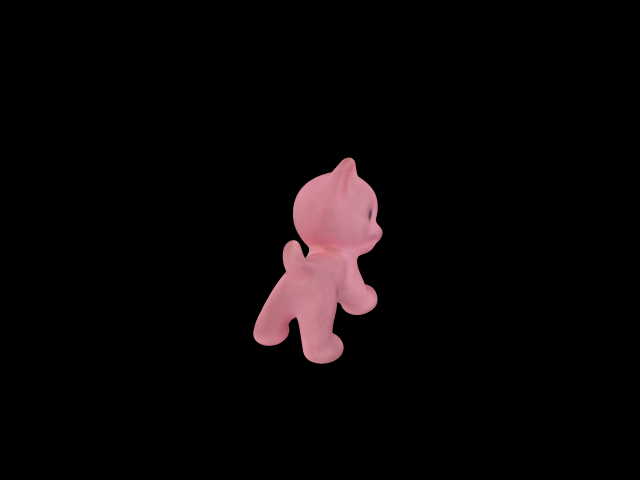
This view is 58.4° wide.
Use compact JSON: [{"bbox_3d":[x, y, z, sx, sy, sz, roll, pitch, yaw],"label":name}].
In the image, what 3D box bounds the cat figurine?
[{"bbox_3d":[0.004,0.001,0.400,0.067,0.118,0.128,10,28,21],"label":"cat figurine"}]
